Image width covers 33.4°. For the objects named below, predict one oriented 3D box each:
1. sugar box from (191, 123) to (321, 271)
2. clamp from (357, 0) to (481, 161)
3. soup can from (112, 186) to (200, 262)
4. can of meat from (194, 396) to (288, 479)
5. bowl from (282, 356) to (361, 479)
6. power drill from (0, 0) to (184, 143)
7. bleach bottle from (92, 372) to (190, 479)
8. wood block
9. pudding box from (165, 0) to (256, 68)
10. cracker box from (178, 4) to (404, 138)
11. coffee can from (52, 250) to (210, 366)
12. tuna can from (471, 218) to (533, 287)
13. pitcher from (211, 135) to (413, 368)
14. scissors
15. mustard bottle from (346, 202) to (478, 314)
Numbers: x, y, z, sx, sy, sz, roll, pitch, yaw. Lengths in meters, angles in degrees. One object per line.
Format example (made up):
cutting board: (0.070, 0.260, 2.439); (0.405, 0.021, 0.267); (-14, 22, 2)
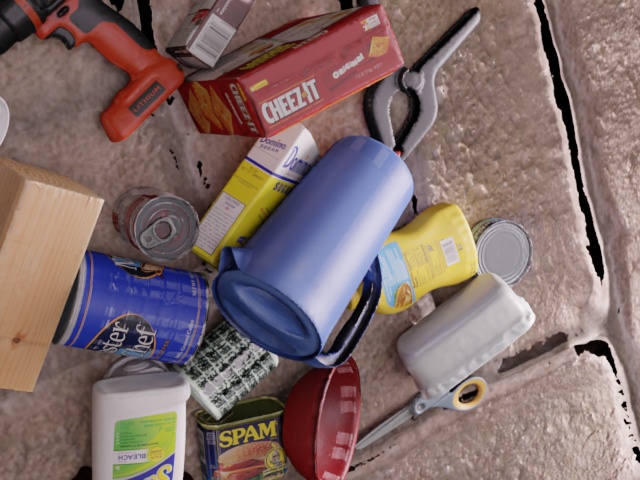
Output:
sugar box: (-0.069, -0.046, 1.158); (0.048, 0.093, 0.176); (35, 84, 17)
clamp: (0.091, -0.193, 1.236); (0.164, 0.036, 0.210); (16, 92, -24)
soup can: (-0.173, -0.019, 1.111); (0.068, 0.102, 0.068); (-4, 100, -23)
can of meat: (-0.088, 0.233, 1.215); (0.102, 0.058, 0.084); (-9, 104, -22)
bowl: (-0.002, 0.208, 1.222); (0.055, 0.162, 0.162); (5, 99, 19)
power drill: (-0.243, -0.190, 1.076); (0.184, 0.057, 0.187); (-45, 113, -11)
bleach bottle: (-0.185, 0.269, 1.115); (0.102, 0.068, 0.251); (-4, 101, -21)
wood block: (-0.302, 0.033, 1.047); (0.090, 0.090, 0.206); (17, 98, -42)
pudding box: (-0.108, -0.234, 1.112); (0.039, 0.090, 0.113); (36, 84, -22)
cracker box: (-0.037, -0.168, 1.085); (0.164, 0.214, 0.072); (-31, 108, -17)
coffee can: (-0.199, 0.070, 1.113); (0.140, 0.103, 0.103); (13, 93, -25)
tuna can: (0.220, 0.016, 1.328); (0.086, 0.034, 0.086); (-4, 100, -23)
pitcher: (0.007, 0.009, 1.152); (0.242, 0.145, 0.149); (-53, 160, -31)
scissors: (0.136, 0.214, 1.328); (0.201, 0.016, 0.096); (-45, 119, -11)
mustard bottle: (0.091, 0.034, 1.260); (0.191, 0.058, 0.096); (-25, 110, -19)
